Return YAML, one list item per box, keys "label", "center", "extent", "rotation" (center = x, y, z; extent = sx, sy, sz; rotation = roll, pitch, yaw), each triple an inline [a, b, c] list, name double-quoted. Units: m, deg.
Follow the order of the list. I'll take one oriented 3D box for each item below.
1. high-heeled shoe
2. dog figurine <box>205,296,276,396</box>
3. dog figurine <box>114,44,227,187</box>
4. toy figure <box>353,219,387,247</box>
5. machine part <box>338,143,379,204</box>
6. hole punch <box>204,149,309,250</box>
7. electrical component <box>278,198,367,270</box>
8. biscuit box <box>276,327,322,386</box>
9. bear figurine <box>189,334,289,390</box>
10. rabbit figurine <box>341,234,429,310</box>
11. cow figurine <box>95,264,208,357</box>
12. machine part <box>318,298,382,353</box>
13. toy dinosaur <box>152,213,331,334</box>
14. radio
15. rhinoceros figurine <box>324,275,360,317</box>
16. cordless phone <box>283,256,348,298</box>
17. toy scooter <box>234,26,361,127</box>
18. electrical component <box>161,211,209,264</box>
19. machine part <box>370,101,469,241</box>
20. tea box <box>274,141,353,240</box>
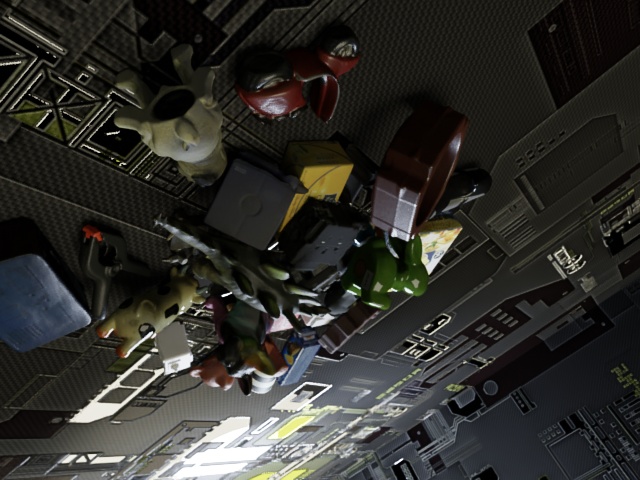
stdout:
- label: "high-heeled shoe"
  center: [0.239, -0.090, 1.131]
  extent: [0.249, 0.086, 0.145]
  rotation: [-18, -177, 15]
- label: "dog figurine"
  center: [-0.136, 0.191, 1.062]
  extent: [0.108, 0.219, 0.191]
  rotation: [-39, 146, 20]
- label: "dog figurine"
  center: [-0.155, -0.118, 0.675]
  extent: [0.121, 0.172, 0.190]
  rotation: [-18, 140, 3]
- label: "toy figure"
  center: [0.096, -0.007, 1.121]
  extent: [0.064, 0.058, 0.154]
  rotation: [-6, 162, 31]
- label: "machine part"
  center: [0.058, -0.107, 0.936]
  extent: [0.039, 0.084, 0.139]
  rotation: [-49, 175, -28]
- label: "hole punch"
  center: [-0.105, -0.059, 0.820]
  extent: [0.142, 0.092, 0.115]
  rotation: [28, 128, -10]
- label: "electrical component"
  center: [-0.002, -0.003, 0.921]
  extent: [0.115, 0.058, 0.134]
  rotation: [6, 134, -42]
- label: "biscuit box"
  center: [-0.064, 0.311, 1.427]
  extent: [0.063, 0.059, 0.202]
  rotation: [-6, 141, -34]
- label: "bear figurine"
  center: [-0.194, 0.294, 1.246]
  extent: [0.196, 0.132, 0.120]
  rotation: [-39, 140, 4]
- label: "rabbit figurine"
  center: [0.148, 0.057, 1.083]
  extent: [0.170, 0.121, 0.159]
  rotation: [11, 92, -33]
- label: "cow figurine"
  center: [-0.278, 0.113, 0.928]
  extent: [0.127, 0.085, 0.195]
  rotation: [-41, 178, 16]
- label: "machine part"
  center: [0.076, 0.209, 1.342]
  extent: [0.179, 0.056, 0.179]
  rotation: [-40, 169, -10]
- label: "toy dinosaur"
  center: [-0.114, 0.055, 0.892]
  extent: [0.470, 0.199, 0.105]
  rotation: [33, 83, -44]
- label: "radio"
  center: [-0.443, 0.072, 0.799]
  extent: [0.131, 0.073, 0.229]
  rotation: [-22, 148, -13]
- label: "rhinoceros figurine"
  center: [0.075, 0.096, 1.196]
  extent: [0.190, 0.073, 0.112]
  rotation: [-48, 164, 33]
- label: "cordless phone"
  center: [0.001, 0.076, 1.157]
  extent: [0.146, 0.089, 0.184]
  rotation: [-36, 158, 10]
- label: "toy scooter"
  center: [-0.026, -0.206, 0.737]
  extent: [0.184, 0.075, 0.135]
  rotation: [-25, 148, -16]
- label: "electrical component"
  center: [-0.223, -0.003, 0.888]
  extent: [0.078, 0.045, 0.102]
  rotation: [-2, 139, -33]
- label: "machine part"
  center: [0.166, -0.117, 0.916]
  extent: [0.201, 0.087, 0.200]
  rotation: [-55, 161, -29]
- label: "tea box"
  center: [-0.023, -0.082, 0.911]
  extent: [0.098, 0.068, 0.169]
  rotation: [-9, 141, -29]
